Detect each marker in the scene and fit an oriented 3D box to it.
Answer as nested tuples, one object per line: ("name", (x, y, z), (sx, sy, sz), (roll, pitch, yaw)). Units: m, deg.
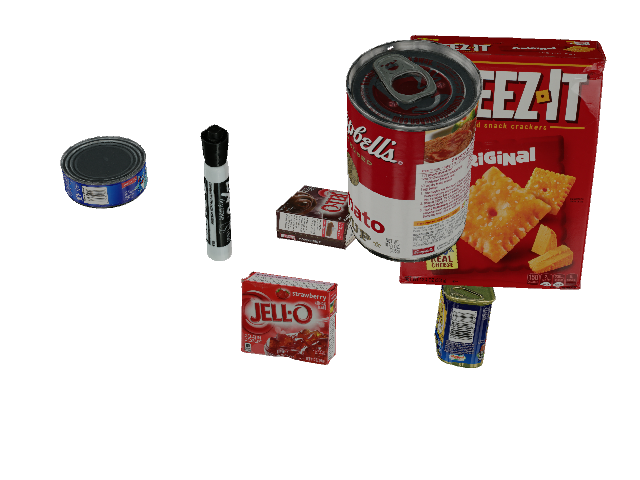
("marker", (-0.074, -0.033, 0.762), (0.020, 0.020, 0.121), (1, -45, -2))

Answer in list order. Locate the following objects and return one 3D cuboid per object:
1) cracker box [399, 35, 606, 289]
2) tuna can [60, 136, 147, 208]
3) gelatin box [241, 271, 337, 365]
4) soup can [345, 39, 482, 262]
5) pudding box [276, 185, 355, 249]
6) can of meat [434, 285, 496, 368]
("cracker box", (0.154, -0.065, 0.933), (0.164, 0.214, 0.072), (3, 24, 6))
("tuna can", (-0.220, -0.070, 1.091), (0.086, 0.034, 0.086), (1, 39, -1))
("gelatin box", (-0.030, 0.072, 0.998), (0.089, 0.073, 0.030), (7, 17, 18))
("soup can", (0.048, -0.046, 0.567), (0.068, 0.068, 0.102), (0, -42, 2))
("pudding box", (0.006, -0.029, 1.282), (0.090, 0.039, 0.113), (9, 23, 15))
("can of meat", (0.162, 0.087, 1.216), (0.057, 0.084, 0.102), (6, 19, 1))
